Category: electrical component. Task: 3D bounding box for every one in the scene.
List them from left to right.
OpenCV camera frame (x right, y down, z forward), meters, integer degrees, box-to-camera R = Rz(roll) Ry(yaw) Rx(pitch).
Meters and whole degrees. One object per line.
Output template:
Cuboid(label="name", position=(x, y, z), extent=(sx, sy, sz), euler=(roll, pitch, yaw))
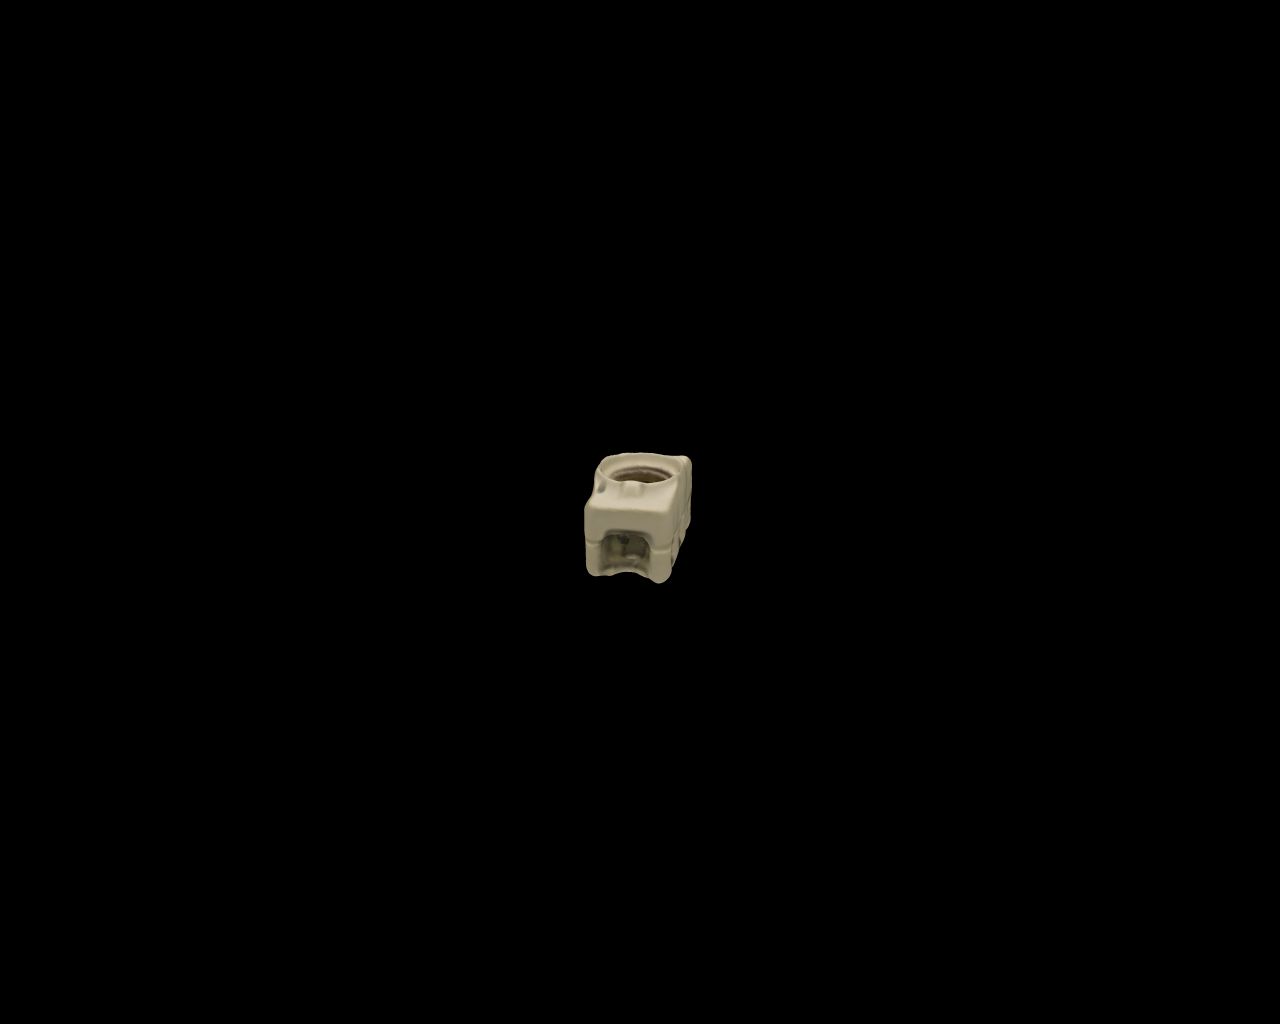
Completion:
Cuboid(label="electrical component", position=(0.001, -0.003, 0.650), extent=(0.050, 0.055, 0.090), euler=(5, 25, 10))
